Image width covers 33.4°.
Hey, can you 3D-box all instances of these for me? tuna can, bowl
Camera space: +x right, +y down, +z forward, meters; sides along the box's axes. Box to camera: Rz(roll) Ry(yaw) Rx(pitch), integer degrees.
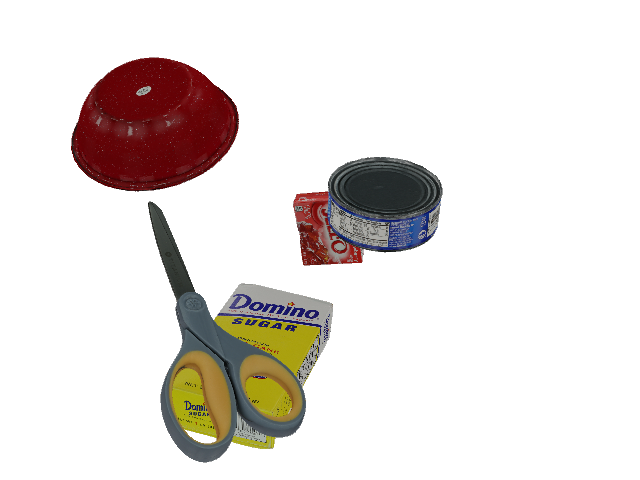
[{"bbox_3d":[0.048,-0.027,0.804,0.086,0.034,0.086,1,34,-1],"label":"tuna can"},{"bbox_3d":[-0.160,-0.121,0.995,0.162,0.162,0.055,0,-41,7],"label":"bowl"}]

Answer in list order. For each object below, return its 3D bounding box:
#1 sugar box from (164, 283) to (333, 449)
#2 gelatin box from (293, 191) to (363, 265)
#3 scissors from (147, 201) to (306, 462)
[{"bbox_3d":[-0.057,0.101,0.911,0.093,0.048,0.176,12,32,11],"label":"sugar box"},{"bbox_3d":[0.010,-0.015,1.273,0.073,0.089,0.030,-3,29,10],"label":"gelatin box"},{"bbox_3d":[-0.062,0.051,0.673,0.096,0.202,0.016,8,-46,-16],"label":"scissors"}]
